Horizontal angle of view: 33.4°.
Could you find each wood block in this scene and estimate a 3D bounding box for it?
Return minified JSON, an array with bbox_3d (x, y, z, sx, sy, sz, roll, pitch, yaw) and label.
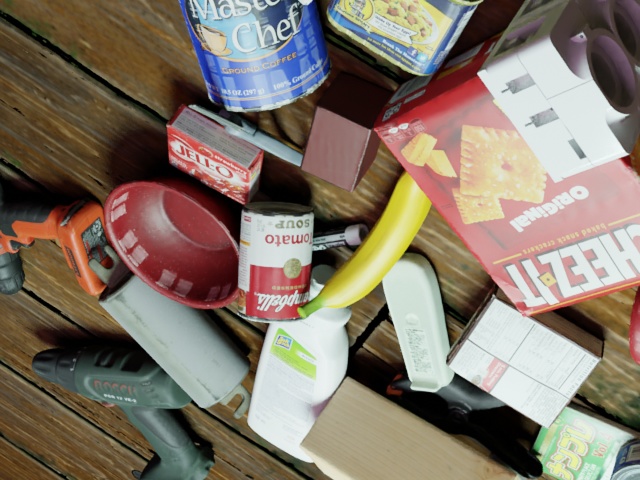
[{"bbox_3d":[0.094,0.232,1.058,0.206,0.090,0.090,26,162,33],"label":"wood block"}]

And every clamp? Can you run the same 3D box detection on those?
[{"bbox_3d":[0.149,0.158,1.047,0.172,0.039,0.120,21,123,19],"label":"clamp"}]

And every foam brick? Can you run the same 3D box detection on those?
[{"bbox_3d":[0.022,-0.089,0.884,0.051,0.053,0.078,27,138,9],"label":"foam brick"}]

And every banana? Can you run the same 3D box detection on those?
[{"bbox_3d":[0.054,0.001,0.934,0.037,0.069,0.198,44,122,14],"label":"banana"}]

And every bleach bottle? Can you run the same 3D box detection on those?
[{"bbox_3d":[-0.010,0.123,1.099,0.102,0.068,0.251,27,136,12],"label":"bleach bottle"}]

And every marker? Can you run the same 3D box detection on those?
[{"bbox_3d":[-0.007,0.001,1.013,0.121,0.020,0.020,-9,123,38],"label":"marker"}]

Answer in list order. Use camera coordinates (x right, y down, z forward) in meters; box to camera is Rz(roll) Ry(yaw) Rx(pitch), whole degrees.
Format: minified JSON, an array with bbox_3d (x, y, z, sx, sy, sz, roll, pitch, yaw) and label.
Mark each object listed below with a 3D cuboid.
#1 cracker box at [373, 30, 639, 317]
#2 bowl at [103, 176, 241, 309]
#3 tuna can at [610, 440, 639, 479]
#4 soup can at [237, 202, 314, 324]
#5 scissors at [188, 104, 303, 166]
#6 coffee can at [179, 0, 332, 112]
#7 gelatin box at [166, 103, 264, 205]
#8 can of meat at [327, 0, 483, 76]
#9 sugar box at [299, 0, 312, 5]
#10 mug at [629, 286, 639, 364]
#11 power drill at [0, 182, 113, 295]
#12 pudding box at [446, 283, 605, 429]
[{"bbox_3d":[0.167,-0.051,0.812,0.164,0.072,0.213,-22,115,44],"label":"cracker box"},{"bbox_3d":[-0.133,-0.009,1.059,0.162,0.055,0.162,18,136,18],"label":"bowl"},{"bbox_3d":[0.313,0.226,0.985,0.086,0.033,0.086,17,133,19],"label":"tuna can"},{"bbox_3d":[-0.041,0.019,0.985,0.069,0.068,0.102,8,101,27],"label":"soup can"},{"bbox_3d":[-0.077,-0.099,0.878,0.096,0.016,0.201,32,-175,31],"label":"scissors"},{"bbox_3d":[-0.055,-0.183,0.807,0.103,0.102,0.140,7,132,28],"label":"coffee can"},{"bbox_3d":[-0.097,-0.076,0.975,0.089,0.030,0.073,29,157,7],"label":"gelatin box"},{"bbox_3d":[0.063,-0.178,0.771,0.102,0.057,0.084,33,141,3],"label":"can of meat"},{"bbox_3d":[0.026,-0.243,0.684,0.176,0.048,0.093,-40,104,16],"label":"sugar box"},{"bbox_3d":[0.292,0.053,0.826,0.082,0.093,0.117,11,103,32],"label":"mug"},{"bbox_3d":[-0.318,0.004,1.189,0.188,0.057,0.184,12,134,24],"label":"power drill"},{"bbox_3d":[0.182,0.102,0.953,0.113,0.039,0.090,31,116,2],"label":"pudding box"}]
